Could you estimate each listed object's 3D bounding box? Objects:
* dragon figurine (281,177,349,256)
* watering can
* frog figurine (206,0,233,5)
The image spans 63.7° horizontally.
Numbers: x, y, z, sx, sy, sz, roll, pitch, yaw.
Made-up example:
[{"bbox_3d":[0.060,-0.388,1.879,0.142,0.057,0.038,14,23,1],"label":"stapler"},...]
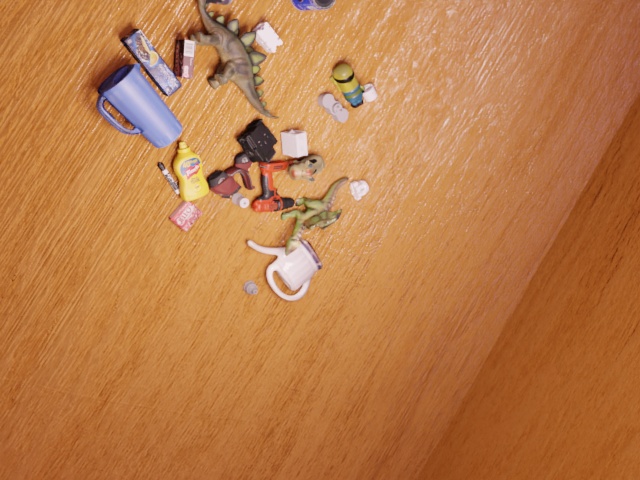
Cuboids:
[{"bbox_3d":[0.006,-0.097,1.922,0.413,0.245,0.120,-42,121,-12],"label":"dragon figurine"},{"bbox_3d":[-0.121,0.079,1.977,0.227,0.105,0.341,-40,123,-18],"label":"watering can"},{"bbox_3d":[-0.292,-0.800,1.554,0.161,0.123,0.136,-64,161,-9],"label":"frog figurine"}]
